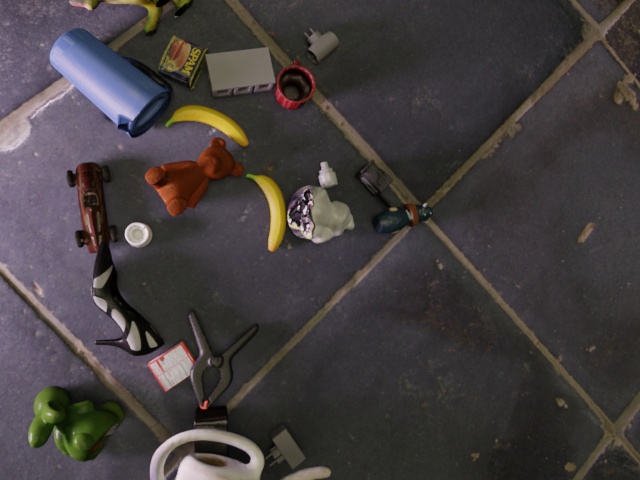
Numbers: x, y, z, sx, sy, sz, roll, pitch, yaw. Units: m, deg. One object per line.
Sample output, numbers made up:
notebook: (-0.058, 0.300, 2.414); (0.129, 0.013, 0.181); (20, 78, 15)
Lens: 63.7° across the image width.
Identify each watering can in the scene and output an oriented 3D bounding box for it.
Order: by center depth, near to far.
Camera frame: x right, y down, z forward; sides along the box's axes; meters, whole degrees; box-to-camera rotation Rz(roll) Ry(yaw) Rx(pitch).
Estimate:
watering can: (-0.163, 0.496, 0.989); (0.347, 0.103, 0.226); (19, 81, -11)

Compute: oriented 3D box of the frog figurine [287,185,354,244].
frog figurine: (0.004, -0.062, 1.241); (0.160, 0.121, 0.138); (-3, 75, -49)

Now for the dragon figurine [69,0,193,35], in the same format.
dragon figurine: (-0.393, -0.643, 1.202); (0.243, 0.121, 0.414); (45, 75, 3)
